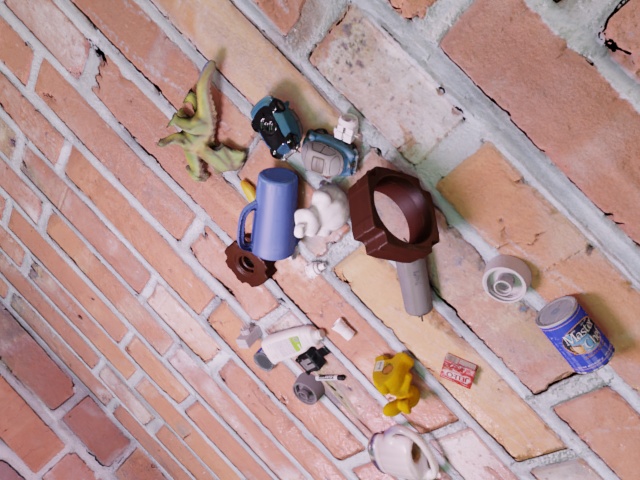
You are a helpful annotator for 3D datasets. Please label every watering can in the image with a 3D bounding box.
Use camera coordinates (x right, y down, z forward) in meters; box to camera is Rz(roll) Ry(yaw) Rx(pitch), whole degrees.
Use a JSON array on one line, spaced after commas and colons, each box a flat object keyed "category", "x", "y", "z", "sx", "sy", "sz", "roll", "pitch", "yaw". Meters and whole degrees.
[{"category": "watering can", "x": 0.286, "y": 0.732, "z": 1.664, "sx": 0.223, "sy": 0.106, "sz": 0.344, "roll": -12, "pitch": 111, "yaw": 39}]

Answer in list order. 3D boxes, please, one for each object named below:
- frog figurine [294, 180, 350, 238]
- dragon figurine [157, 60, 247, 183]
[{"category": "frog figurine", "x": 0.004, "y": -0.067, "z": 1.326, "sx": 0.123, "sy": 0.162, "sz": 0.134, "roll": 23, "pitch": 128, "yaw": 18}, {"category": "dragon figurine", "x": -0.308, "y": -0.297, "z": 1.460, "sx": 0.241, "sy": 0.125, "sz": 0.403, "roll": 37, "pitch": 136, "yaw": -15}]
